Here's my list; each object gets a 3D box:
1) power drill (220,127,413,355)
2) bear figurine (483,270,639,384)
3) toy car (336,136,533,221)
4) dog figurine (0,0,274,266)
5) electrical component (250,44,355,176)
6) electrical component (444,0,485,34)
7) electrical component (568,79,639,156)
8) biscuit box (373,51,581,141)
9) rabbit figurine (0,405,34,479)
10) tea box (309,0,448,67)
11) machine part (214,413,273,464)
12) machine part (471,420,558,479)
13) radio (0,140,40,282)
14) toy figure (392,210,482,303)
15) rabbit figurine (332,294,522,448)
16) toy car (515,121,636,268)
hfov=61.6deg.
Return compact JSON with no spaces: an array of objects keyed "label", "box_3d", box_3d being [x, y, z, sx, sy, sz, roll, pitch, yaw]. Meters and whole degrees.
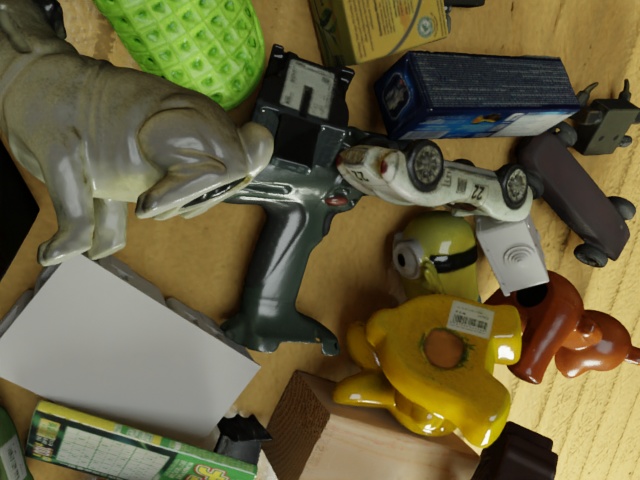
[{"label":"power drill","box_3d":[-0.001,-0.001,0.490,0.232,0.086,0.207,6,106,-26]},{"label":"bear figurine","box_3d":[0.281,0.118,0.632,0.195,0.120,0.132,38,91,-33]},{"label":"toy car","box_3d":[0.104,-0.049,0.460,0.201,0.074,0.056,5,98,-37]},{"label":"dog figurine","box_3d":[-0.142,-0.098,0.355,0.172,0.121,0.190,-24,91,-11]},{"label":"electrical component","box_3d":[-0.016,-0.089,0.413,0.075,0.047,0.119,13,57,-12]},{"label":"electrical component","box_3d":[0.133,-0.245,0.514,0.063,0.021,0.093,-7,106,-23]},{"label":"electrical component","box_3d":[0.329,-0.141,0.622,0.102,0.045,0.078,-11,137,-19]},{"label":"biscuit box","box_3d":[0.152,-0.135,0.509,0.203,0.059,0.063,-7,76,-29]},{"label":"rabbit figurine","box_3d":[-0.322,0.173,0.376,0.170,0.121,0.159,-13,106,-5]},{"label":"tea box","box_3d":[0.038,-0.240,0.447,0.098,0.068,0.169,-21,113,-18]},{"label":"machine part","box_3d":[-0.098,0.241,0.536,0.084,0.039,0.138,21,97,-22]},{"label":"machine part","box_3d":[0.177,0.273,0.547,0.056,0.179,0.179,25,94,17]},{"label":"radio","box_3d":[-0.247,0.006,0.298,0.131,0.230,0.073,-27,113,-10]},{"label":"toy figure","box_3d":[0.130,0.056,0.565,0.089,0.082,0.180,-31,110,-26]},{"label":"rabbit figurine","box_3d":[0.095,0.136,0.502,0.163,0.122,0.173,5,145,12]},{"label":"toy car","box_3d":[0.294,-0.048,0.624,0.202,0.053,0.089,39,76,-24]}]
